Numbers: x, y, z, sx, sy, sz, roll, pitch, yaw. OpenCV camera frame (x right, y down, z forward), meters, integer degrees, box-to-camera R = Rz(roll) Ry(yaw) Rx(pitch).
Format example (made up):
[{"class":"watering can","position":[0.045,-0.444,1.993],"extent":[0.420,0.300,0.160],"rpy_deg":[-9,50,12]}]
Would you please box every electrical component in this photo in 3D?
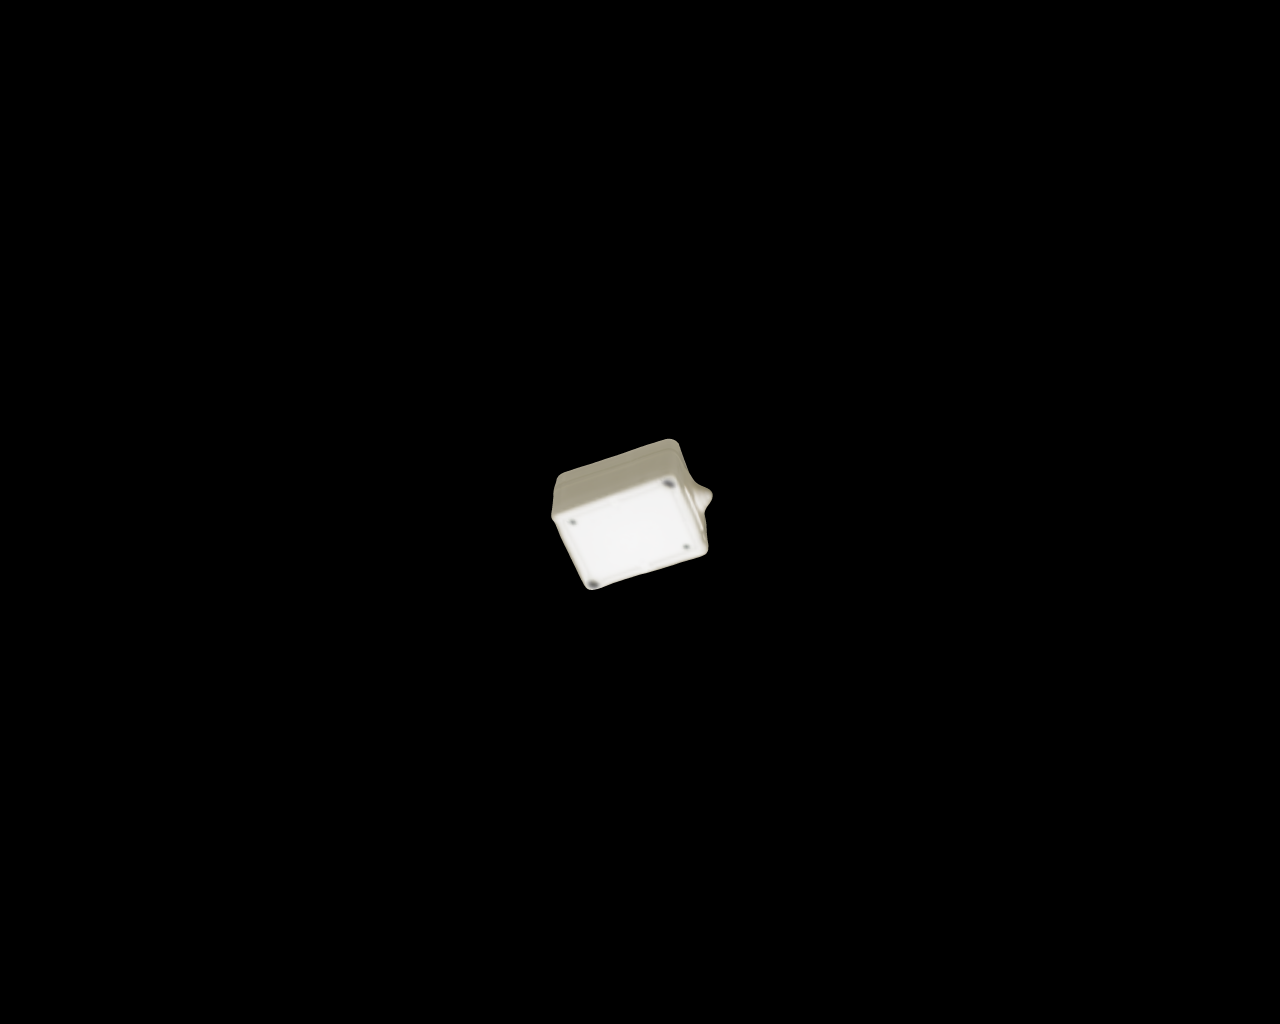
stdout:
[{"class":"electrical component","position":[0.001,-0.003,0.650],"extent":[0.096,0.061,0.061],"rpy_deg":[-18,29,10]}]
